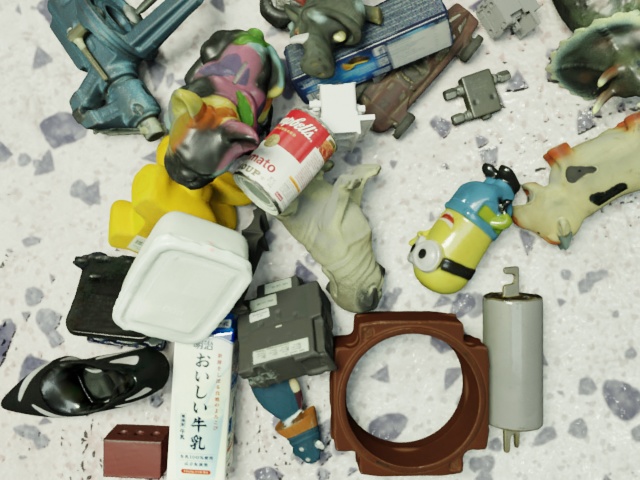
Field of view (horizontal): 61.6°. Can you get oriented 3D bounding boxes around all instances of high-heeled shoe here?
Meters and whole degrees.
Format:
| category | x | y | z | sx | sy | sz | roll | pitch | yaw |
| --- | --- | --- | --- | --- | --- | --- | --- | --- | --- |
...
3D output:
| category | x | y | z | sx | sy | sz | roll | pitch | yaw |
| --- | --- | --- | --- | --- | --- | --- | --- | --- | --- |
| high-heeled shoe | -0.303 | 0.189 | 0.667 | 0.249 | 0.145 | 0.086 | -19 | 91 | -2 |

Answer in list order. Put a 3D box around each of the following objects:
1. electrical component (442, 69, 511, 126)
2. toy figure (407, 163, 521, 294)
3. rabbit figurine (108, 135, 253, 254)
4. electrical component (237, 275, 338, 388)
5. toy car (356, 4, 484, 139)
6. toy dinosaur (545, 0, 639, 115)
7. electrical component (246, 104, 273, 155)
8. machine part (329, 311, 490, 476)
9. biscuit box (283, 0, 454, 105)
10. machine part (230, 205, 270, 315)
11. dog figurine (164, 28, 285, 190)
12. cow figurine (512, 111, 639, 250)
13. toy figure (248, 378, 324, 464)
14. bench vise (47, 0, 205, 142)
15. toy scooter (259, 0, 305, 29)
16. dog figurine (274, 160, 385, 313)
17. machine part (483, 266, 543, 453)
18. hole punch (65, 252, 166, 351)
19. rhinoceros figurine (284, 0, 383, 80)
| category | x | y | z | sx | sy | sz | roll | pitch | yaw |
| --- | --- | --- | --- | --- | --- | --- | --- | --- | --- |
| electrical component | 0.215 | -0.192 | 0.719 | 0.094 | 0.021 | 0.063 | -20 | 92 | -1 |
| toy figure | 0.191 | -0.011 | 0.696 | 0.089 | 0.082 | 0.180 | 41 | 90 | 1 |
| rabbit figurine | -0.163 | -0.063 | 0.666 | 0.162 | 0.173 | 0.122 | 16 | 134 | -25 |
| electrical component | -0.042 | 0.109 | 0.677 | 0.115 | 0.134 | 0.058 | -14 | 137 | 10 |
| toy car | 0.129 | -0.226 | 0.704 | 0.089 | 0.053 | 0.202 | 43 | 92 | 2 |
| toy dinosaur | 0.352 | -0.342 | 0.675 | 0.192 | 0.131 | 0.404 | -19 | 86 | 0 |
| electrical component | -0.100 | -0.167 | 0.704 | 0.075 | 0.048 | 0.119 | 1 | 91 | -1 |
| machine part | 0.113 | 0.197 | 0.702 | 0.202 | 0.087 | 0.200 | 0 | 92 | -2 |
| biscuit box | 0.057 | -0.240 | 0.666 | 0.203 | 0.059 | 0.063 | -18 | 65 | 14 |
| machine part | -0.089 | 0.028 | 0.680 | 0.039 | 0.084 | 0.139 | 15 | 69 | -3 |
| dog figurine | -0.100 | -0.146 | 0.570 | 0.108 | 0.219 | 0.191 | 31 | 93 | -17 |
| cow figurine | 0.341 | -0.068 | 0.691 | 0.195 | 0.085 | 0.127 | -25 | 81 | 13 |
| toy figure | -0.040 | 0.224 | 0.715 | 0.058 | 0.064 | 0.154 | -35 | 98 | -37 |
| bench vise | -0.223 | -0.247 | 0.657 | 0.240 | 0.129 | 0.223 | -35 | 76 | 17 |
| toy scooter | -0.076 | -0.371 | 0.685 | 0.184 | 0.075 | 0.135 | 35 | 91 | -5 |
| dog figurine | -0.002 | -0.001 | 0.696 | 0.173 | 0.121 | 0.190 | 13 | 113 | 32 |
| machine part | 0.253 | 0.156 | 0.706 | 0.079 | 0.079 | 0.243 | -1 | 91 | -1 |
| hole punch | -0.252 | 0.084 | 0.703 | 0.142 | 0.092 | 0.116 | 6 | 63 | 2 |
| rhinoceros figurine | 0.010 | -0.274 | 0.621 | 0.112 | 0.073 | 0.190 | -7 | 65 | 20 |
